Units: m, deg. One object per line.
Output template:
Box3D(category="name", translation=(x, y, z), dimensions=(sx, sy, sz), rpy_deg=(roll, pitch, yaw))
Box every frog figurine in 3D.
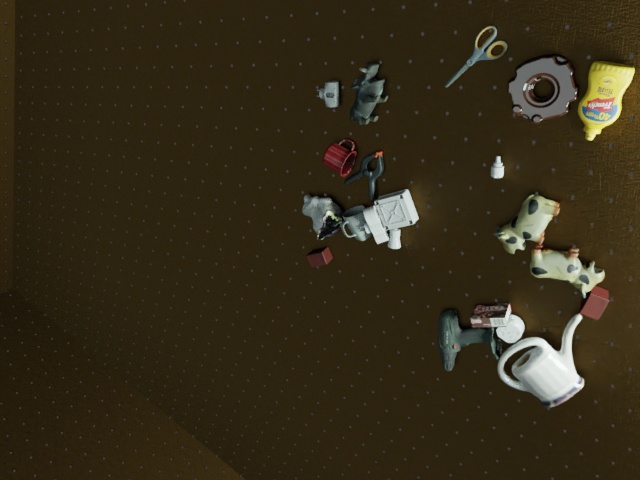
Box3D(category="frog figurine", translation=(0.006, -0.091, 1.810), dimensions=(0.162, 0.123, 0.134), rpy_deg=(-128, 32, -47))

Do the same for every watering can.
Box3D(category="watering can", translation=(0.716, 0.381, 1.581), dimensions=(0.225, 0.106, 0.341), rpy_deg=(46, 125, 3))
